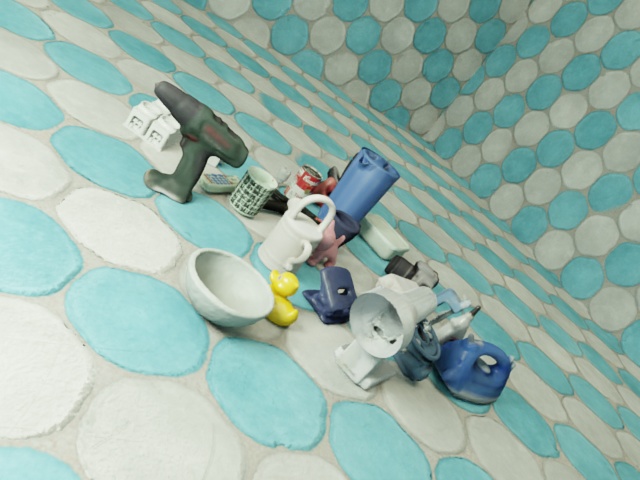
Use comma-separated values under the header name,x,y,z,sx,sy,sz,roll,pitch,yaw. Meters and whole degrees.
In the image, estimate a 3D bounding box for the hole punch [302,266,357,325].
name,x,y,z,sx,sy,sz,roll,pitch,yaw
hole punch,0.037,0.118,1.224,0.109,0.091,0.101,6,38,-53

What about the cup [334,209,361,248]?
name,x,y,z,sx,sy,sz,roll,pitch,yaw
cup,0.051,-0.018,1.507,0.118,0.095,0.091,6,39,-53

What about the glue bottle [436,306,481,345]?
name,x,y,z,sx,sy,sz,roll,pitch,yaw
glue bottle,0.321,0.216,1.361,0.078,0.173,0.037,22,27,-35

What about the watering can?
name,x,y,z,sx,sy,sz,roll,pitch,yaw
watering can,-0.046,-0.025,1.238,0.101,0.194,0.172,10,35,-50

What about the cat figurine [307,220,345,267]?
name,x,y,z,sx,sy,sz,roll,pitch,yaw
cat figurine,0.013,0.005,1.372,0.128,0.117,0.067,8,36,-51

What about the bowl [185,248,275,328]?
name,x,y,z,sx,sy,sz,roll,pitch,yaw
bowl,-0.165,0.094,0.981,0.168,0.074,0.167,32,23,-15

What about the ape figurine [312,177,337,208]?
name,x,y,z,sx,sy,sz,roll,pitch,yaw
ape figurine,0.016,-0.146,1.705,0.076,0.092,0.078,36,22,-5

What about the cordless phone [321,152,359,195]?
name,x,y,z,sx,sy,sz,roll,pitch,yaw
cordless phone,0.079,-0.204,1.790,0.094,0.185,0.147,30,23,-19

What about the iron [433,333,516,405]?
name,x,y,z,sx,sy,sz,roll,pitch,yaw
iron,0.380,0.296,1.340,0.259,0.141,0.118,24,26,-32

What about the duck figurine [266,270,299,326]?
name,x,y,z,sx,sy,sz,roll,pitch,yaw
duck figurine,-0.071,0.104,1.092,0.104,0.086,0.078,47,24,21

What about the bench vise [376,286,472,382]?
name,x,y,z,sx,sy,sz,roll,pitch,yaw
bench vise,0.199,0.165,1.212,0.207,0.219,0.122,40,22,3

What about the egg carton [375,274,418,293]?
name,x,y,z,sx,sy,sz,roll,pitch,yaw
egg carton,0.211,0.148,1.465,0.151,0.069,0.107,20,28,-37

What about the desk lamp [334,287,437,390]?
name,x,y,z,sx,sy,sz,roll,pitch,yaw
desk lamp,0.121,0.174,1.082,0.117,0.213,0.204,48,24,23

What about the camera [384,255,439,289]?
name,x,y,z,sx,sy,sz,roll,pitch,yaw
camera,0.258,0.093,1.601,0.137,0.100,0.143,38,22,1

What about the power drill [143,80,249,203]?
name,x,y,z,sx,sy,sz,roll,pitch,yaw
power drill,-0.275,-0.188,1.183,0.230,0.208,0.075,27,25,-27
